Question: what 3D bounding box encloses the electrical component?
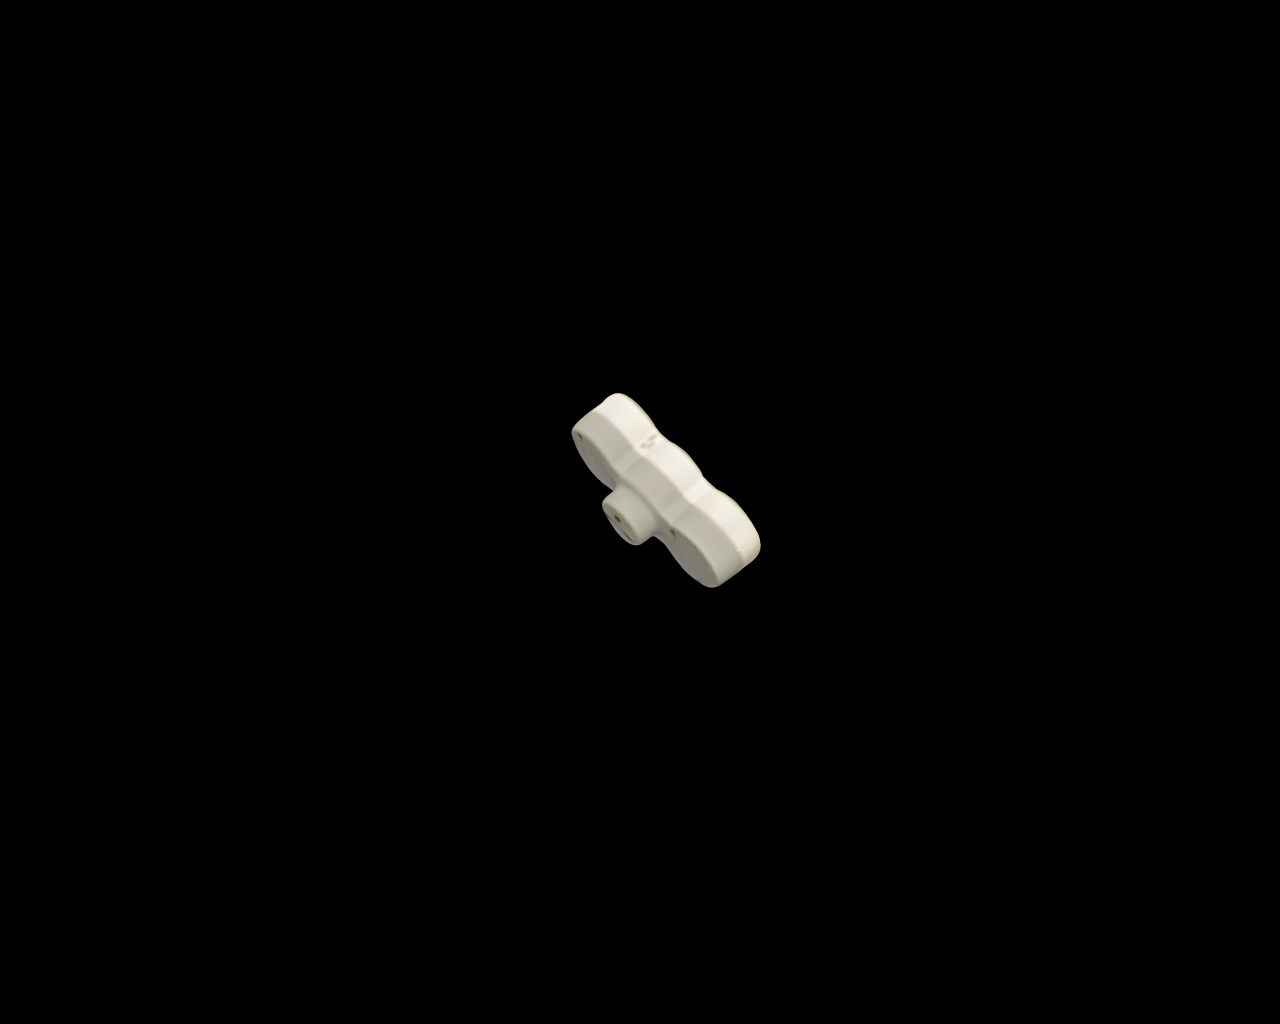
[{"bbox_3d":[0.001,-0.003,0.650,0.074,0.138,0.052,-38,-20,-16],"label":"electrical component"}]
